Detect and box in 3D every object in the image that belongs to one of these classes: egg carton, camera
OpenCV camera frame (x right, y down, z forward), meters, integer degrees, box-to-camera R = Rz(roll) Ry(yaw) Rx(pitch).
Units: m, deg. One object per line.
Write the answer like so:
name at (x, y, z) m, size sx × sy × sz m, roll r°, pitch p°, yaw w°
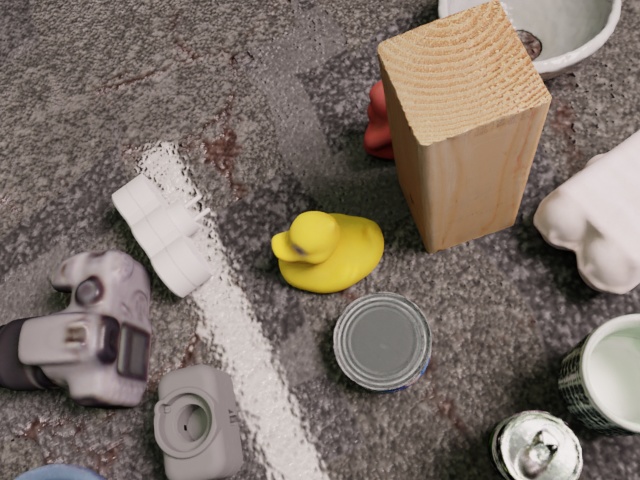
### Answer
egg carton at (0.267, -0.027, 0.491) m, size 0.150 × 0.069 × 0.107 m, roll -36°, pitch 67°, yaw -3°
camera at (-0.240, 0.085, 0.534) m, size 0.136 × 0.101 × 0.143 m, roll -7°, pitch 69°, yaw 9°

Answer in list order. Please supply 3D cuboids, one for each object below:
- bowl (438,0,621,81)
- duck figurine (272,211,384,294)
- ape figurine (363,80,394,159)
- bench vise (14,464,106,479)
bowl at (0.202, -0.217, 0.573) m, size 0.167 × 0.075 × 0.167 m, roll -4°, pitch 69°, yaw 10°
duck figurine at (0.005, 0.002, 0.524) m, size 0.104 × 0.086 × 0.077 m, roll -14°, pitch 68°, yaw 6°
ape figurine at (0.070, -0.122, 0.554) m, size 0.078 × 0.092 × 0.076 m, roll -45°, pitch 68°, yaw -7°
bench vise at (-0.235, 0.248, 0.408) m, size 0.207 × 0.220 × 0.121 m, roll -37°, pitch 67°, yaw -3°
